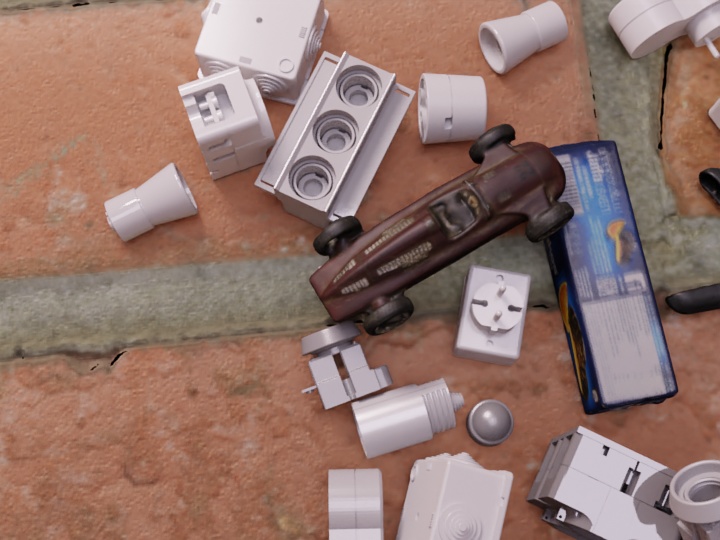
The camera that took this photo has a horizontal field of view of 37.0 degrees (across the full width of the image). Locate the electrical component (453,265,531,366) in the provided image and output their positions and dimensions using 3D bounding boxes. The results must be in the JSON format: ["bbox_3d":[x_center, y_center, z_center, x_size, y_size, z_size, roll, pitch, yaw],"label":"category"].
[{"bbox_3d":[0.100,0.031,0.801,0.047,0.076,0.065,10,76,2],"label":"electrical component"}]

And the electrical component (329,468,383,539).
[{"bbox_3d":[-0.020,0.212,0.768,0.074,0.052,0.138,-1,76,-1],"label":"electrical component"}]

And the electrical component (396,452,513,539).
[{"bbox_3d":[0.061,0.179,0.755,0.048,0.100,0.099,17,76,-10],"label":"electrical component"}]

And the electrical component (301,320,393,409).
[{"bbox_3d":[-0.015,0.071,0.807,0.066,0.048,0.055,-20,85,-5],"label":"electrical component"}]

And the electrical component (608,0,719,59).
[{"bbox_3d":[0.279,-0.206,0.873,0.138,0.052,0.073,-27,78,-7],"label":"electrical component"}]

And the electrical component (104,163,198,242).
[{"bbox_3d":[-0.165,-0.050,0.837,0.065,0.044,0.044,-26,78,-2],"label":"electrical component"}]

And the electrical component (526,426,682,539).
[{"bbox_3d":[0.217,0.181,0.751,0.186,0.105,0.060,25,77,6],"label":"electrical component"}]

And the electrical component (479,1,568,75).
[{"bbox_3d":[0.135,-0.192,0.875,0.065,0.044,0.044,-25,78,-11],"label":"electrical component"}]

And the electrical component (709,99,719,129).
[{"bbox_3d":[0.355,-0.119,0.851,0.109,0.056,0.108,-32,79,-8],"label":"electrical component"}]

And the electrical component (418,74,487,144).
[{"bbox_3d":[0.073,-0.128,0.852,0.047,0.055,0.055,-1,76,-5],"label":"electrical component"}]

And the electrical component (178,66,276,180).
[{"bbox_3d":[-0.100,-0.113,0.827,0.056,0.089,0.050,-20,77,-5],"label":"electrical component"}]

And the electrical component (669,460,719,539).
[{"bbox_3d":[0.221,0.152,0.668,0.048,0.066,0.055,-28,112,-6],"label":"electrical component"}]

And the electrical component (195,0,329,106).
[{"bbox_3d":[-0.079,-0.191,0.867,0.100,0.048,0.099,15,76,4],"label":"electrical component"}]

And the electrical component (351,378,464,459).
[{"bbox_3d":[0.038,0.108,0.799,0.081,0.043,0.043,-16,77,-5],"label":"electrical component"}]

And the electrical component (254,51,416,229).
[{"bbox_3d":[-0.019,-0.098,0.838,0.079,0.063,0.121,25,77,5],"label":"electrical component"}]
